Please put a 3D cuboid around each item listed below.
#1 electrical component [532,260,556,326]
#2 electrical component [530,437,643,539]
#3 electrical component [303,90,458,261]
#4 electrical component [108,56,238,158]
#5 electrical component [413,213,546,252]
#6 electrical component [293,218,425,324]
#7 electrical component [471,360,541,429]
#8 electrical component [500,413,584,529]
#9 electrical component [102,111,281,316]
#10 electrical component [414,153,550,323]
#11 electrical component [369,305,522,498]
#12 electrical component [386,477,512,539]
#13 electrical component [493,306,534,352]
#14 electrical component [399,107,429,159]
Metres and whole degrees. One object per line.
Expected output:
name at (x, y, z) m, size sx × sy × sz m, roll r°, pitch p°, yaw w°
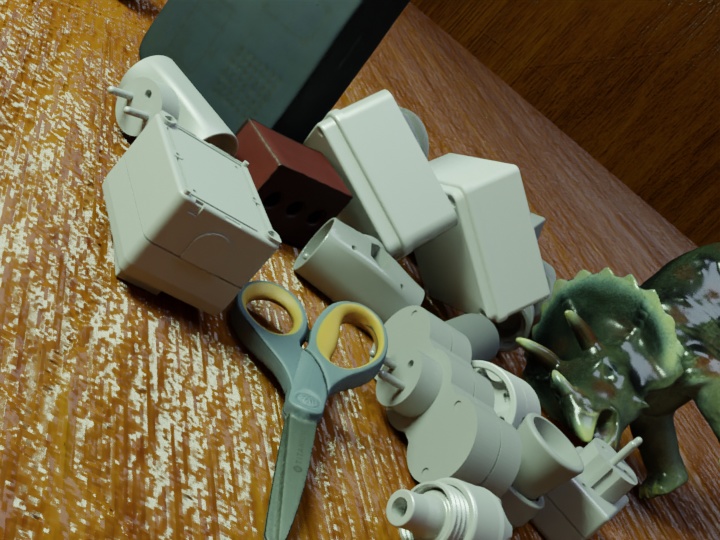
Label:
electrical component at (0.145, 0.001, 1.025) m, size 0.074 × 0.052 × 0.138 m, roll 31°, pitch 21°, yaw -33°
electrical component at (0.145, 0.131, 0.668) m, size 0.047 × 0.076 × 0.066 m, roll 48°, pitch 18°, yaw 18°
electrical component at (0.011, -0.062, 0.777) m, size 0.113 × 0.057 × 0.078 m, roll 62°, pitch -18°, yaw 2°
electrical component at (-0.125, -0.098, 0.672) m, size 0.077 × 0.043 × 0.079 m, roll 50°, pitch 18°, yaw 23°
electrical component at (0.099, -0.035, 0.941) m, size 0.109 × 0.056 × 0.109 m, roll 22°, pitch 13°, yaw 13°
electrical component at (0.000, 0.000, 0.716) m, size 0.077 × 0.043 × 0.079 m, roll 39°, pitch 17°, yaw -12°
electrical component at (0.081, 0.087, 0.671) m, size 0.047 × 0.055 × 0.055 m, roll 24°, pitch 25°, yaw -55°
electrical component at (0.095, 0.117, 0.624) m, size 0.045 × 0.055 × 0.045 m, roll 38°, pitch 17°, yaw -14°
electrical component at (-0.092, -0.030, 0.551) m, size 0.062 × 0.061 × 0.096 m, roll 30°, pitch 21°, yaw -36°
electrical component at (0.084, -0.027, 0.817) m, size 0.109 × 0.056 × 0.108 m, roll 25°, pitch -45°, yaw 64°
electrical component at (0.034, 0.068, 0.612) m, size 0.074 × 0.052 × 0.138 m, roll 33°, pitch 19°, yaw -31°
electrical component at (0.039, 0.120, 0.513) m, size 0.062 × 0.043 × 0.043 m, roll 27°, pitch 23°, yaw -39°
electrical component at (0.121, 0.040, 0.890) m, size 0.045 × 0.045 × 0.055 m, roll 43°, pitch 16°, yaw 2°
electrical component at (0.017, -0.109, 0.960) m, size 0.051 × 0.080 × 0.080 m, roll 5°, pitch 40°, yaw -55°
